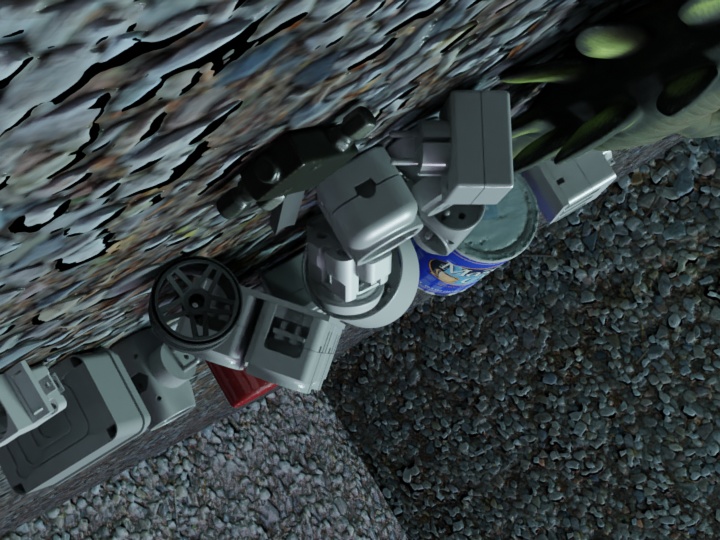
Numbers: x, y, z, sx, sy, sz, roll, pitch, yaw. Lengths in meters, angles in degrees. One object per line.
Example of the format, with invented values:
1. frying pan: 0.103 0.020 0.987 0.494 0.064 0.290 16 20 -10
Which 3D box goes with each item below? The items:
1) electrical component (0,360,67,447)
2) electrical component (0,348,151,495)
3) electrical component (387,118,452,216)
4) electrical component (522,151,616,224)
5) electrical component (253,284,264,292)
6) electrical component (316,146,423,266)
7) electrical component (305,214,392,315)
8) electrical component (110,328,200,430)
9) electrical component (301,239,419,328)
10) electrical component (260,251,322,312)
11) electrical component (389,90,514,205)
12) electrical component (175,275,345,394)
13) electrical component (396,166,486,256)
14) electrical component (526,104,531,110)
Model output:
1. electrical component: -0.251 0.099 0.775 0.081 0.042 0.064 -32 176 23
2. electrical component: -0.236 0.121 0.868 0.113 0.078 0.057 -32 171 15
3. electrical component: 0.051 -0.072 0.754 0.045 0.055 0.045 -30 174 -3
4. electrical component: 0.187 -0.103 1.006 0.062 0.089 0.150 -31 174 3
5. electrical component: -0.102 0.064 1.058 0.083 0.075 0.047 -31 174 10
6. electrical component: 0.007 -0.042 0.764 0.054 0.059 0.095 -30 174 -5
7. electrical component: -0.010 -0.002 0.845 0.058 0.078 0.057 -27 135 -33
8. electrical component: -0.165 0.084 0.907 0.079 0.077 0.043 -34 173 32
9. electrical component: 0.000 0.000 0.919 0.099 0.099 0.064 -32 168 14
10. electrical component: -0.048 0.017 0.997 0.096 0.061 0.061 -30 174 -4
11. electrical component: 0.057 -0.080 0.707 0.077 0.065 0.047 0 170 -6
12. electrical component: -0.076 0.053 0.867 0.186 0.105 0.060 61 47 -84
13. electrical component: 0.052 -0.053 0.815 0.044 0.079 0.077 -46 176 -13
14. electrical component: 0.185 -0.141 0.896 0.081 0.043 0.043 -33 174 25
